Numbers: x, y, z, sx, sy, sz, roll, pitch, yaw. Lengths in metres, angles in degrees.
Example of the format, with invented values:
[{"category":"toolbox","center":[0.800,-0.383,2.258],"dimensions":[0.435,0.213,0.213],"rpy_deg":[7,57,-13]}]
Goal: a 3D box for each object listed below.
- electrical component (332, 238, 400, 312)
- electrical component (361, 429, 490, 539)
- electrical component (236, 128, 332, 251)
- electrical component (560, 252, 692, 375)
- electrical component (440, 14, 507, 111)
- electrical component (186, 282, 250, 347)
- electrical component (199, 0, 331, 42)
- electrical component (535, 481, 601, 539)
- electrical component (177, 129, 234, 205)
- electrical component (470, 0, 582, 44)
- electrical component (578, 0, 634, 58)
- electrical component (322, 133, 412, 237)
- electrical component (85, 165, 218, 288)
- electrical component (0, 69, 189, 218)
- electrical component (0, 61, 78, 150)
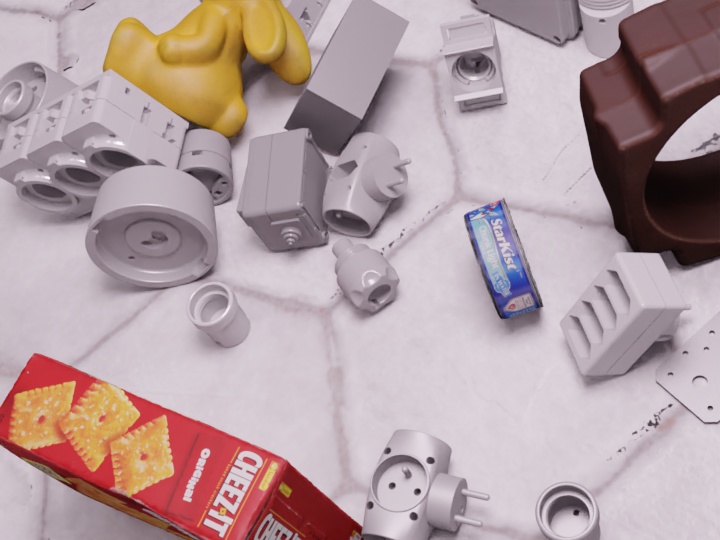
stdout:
[{"category":"electrical component","center":[0.000,0.000,0.853],"dimensions":[0.043,0.043,0.062],"rpy_deg":[-36,54,-4]},{"category":"electrical component","center":[0.049,0.157,0.741],"dimensions":[0.079,0.044,0.077],"rpy_deg":[9,64,23]},{"category":"electrical component","center":[-0.064,-0.060,0.899],"dimensions":[0.061,0.061,0.096],"rpy_deg":[-8,58,17]},{"category":"electrical component","center":[0.197,0.031,0.752],"dimensions":[0.076,0.083,0.047],"rpy_deg":[1,51,-25]},{"category":"electrical component","center":[0.098,-0.180,0.912],"dimensions":[0.042,0.081,0.063],"rpy_deg":[-7,36,15]},{"category":"electrical component","center":[-0.113,0.037,0.868],"dimensions":[0.040,0.046,0.040],"rpy_deg":[-9,58,14]},{"category":"electrical component","center":[-0.070,-0.317,1.057],"dimensions":[0.105,0.060,0.186],"rpy_deg":[14,66,26]},{"category":"electrical component","center":[0.138,0.165,0.704],"dimensions":[0.040,0.046,0.040],"rpy_deg":[-9,58,14]},{"category":"electrical component","center":[-0.139,-0.091,0.950],"dimensions":[0.055,0.055,0.047],"rpy_deg":[-13,53,12]},{"category":"electrical component","center":[0.148,-0.255,0.933],"dimensions":[0.113,0.078,0.057],"rpy_deg":[34,73,32]},{"category":"electrical component","center":[0.204,-0.218,0.889],"dimensions":[0.043,0.081,0.043],"rpy_deg":[-9,58,14]},{"category":"electrical component","center":[0.012,-0.073,0.881],"dimensions":[0.079,0.043,0.077],"rpy_deg":[-12,51,50]},{"category":"electrical component","center":[-0.172,-0.041,0.902],"dimensions":[0.108,0.108,0.060],"rpy_deg":[-13,51,12]},{"category":"electrical component","center":[-0.237,-0.103,0.940],"dimensions":[0.150,0.089,0.061],"rpy_deg":[-16,54,37]},{"category":"electrical component","center":[-0.322,-0.154,1.061],"dimensions":[0.099,0.064,0.099],"rpy_deg":[-16,58,26]}]
